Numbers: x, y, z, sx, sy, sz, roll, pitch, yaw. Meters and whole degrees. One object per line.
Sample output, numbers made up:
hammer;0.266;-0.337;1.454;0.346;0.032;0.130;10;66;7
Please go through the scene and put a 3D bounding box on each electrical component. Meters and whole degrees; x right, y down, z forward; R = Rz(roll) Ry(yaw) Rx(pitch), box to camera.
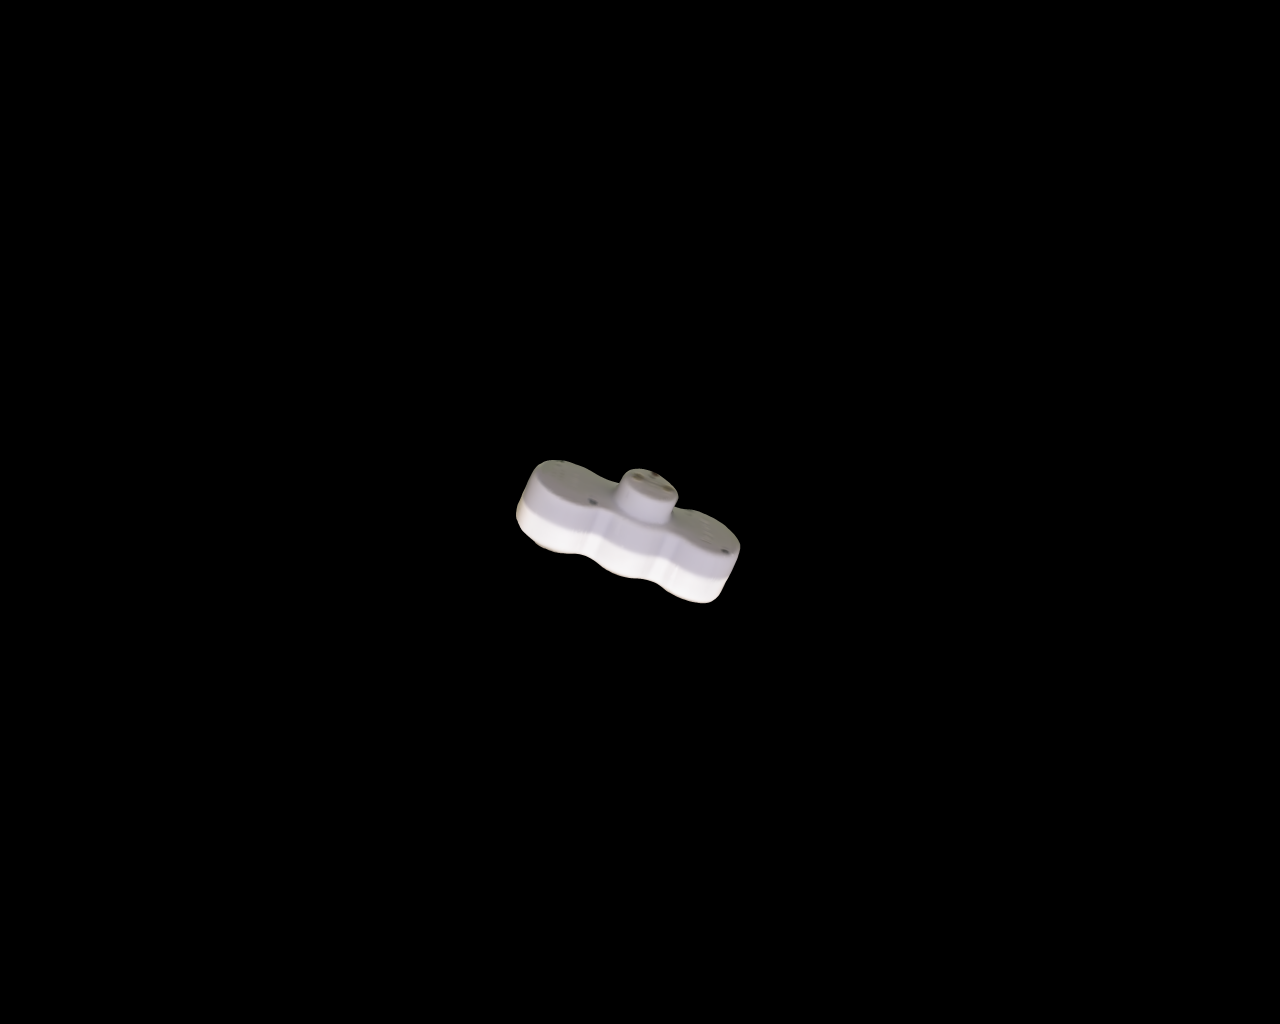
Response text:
electrical component;0.001;-0.003;0.650;0.138;0.073;0.052;21;25;-10
